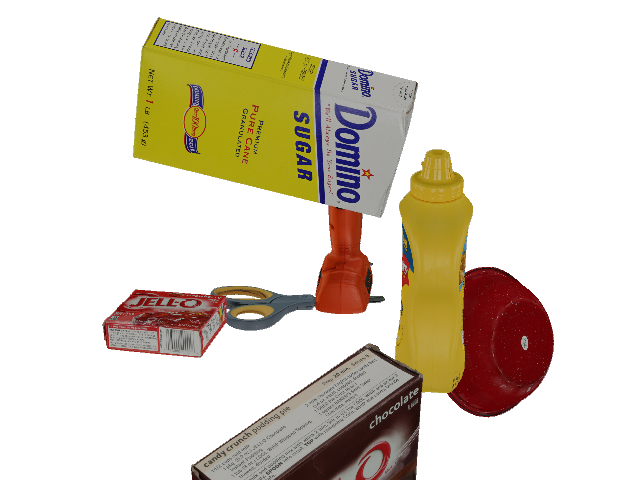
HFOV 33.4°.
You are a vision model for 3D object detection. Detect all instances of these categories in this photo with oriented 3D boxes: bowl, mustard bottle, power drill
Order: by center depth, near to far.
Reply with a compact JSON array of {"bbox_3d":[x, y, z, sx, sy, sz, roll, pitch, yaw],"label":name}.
[{"bbox_3d":[0.091,0.020,0.853,0.058,0.192,0.096,2,26,5],"label":"mustard bottle"},{"bbox_3d":[0.023,-0.026,1.051,0.057,0.188,0.184,4,21,6],"label":"power drill"},{"bbox_3d":[0.195,0.107,1.128,0.161,0.162,0.055,0,-3,-35],"label":"bowl"}]

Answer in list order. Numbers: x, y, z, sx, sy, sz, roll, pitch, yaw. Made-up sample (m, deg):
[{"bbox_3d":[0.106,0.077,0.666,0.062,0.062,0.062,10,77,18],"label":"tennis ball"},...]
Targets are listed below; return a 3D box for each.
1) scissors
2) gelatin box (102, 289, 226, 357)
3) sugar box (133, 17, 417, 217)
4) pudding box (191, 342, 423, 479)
[{"bbox_3d":[-0.024,0.077,1.193,0.201,0.016,0.096,5,24,-4],"label":"scissors"},{"bbox_3d":[-0.134,0.070,0.931,0.089,0.030,0.073,4,20,12],"label":"gelatin box"},{"bbox_3d":[-0.032,-0.079,0.709,0.176,0.093,0.048,15,42,2],"label":"sugar box"},{"bbox_3d":[-0.003,0.112,0.483,0.039,0.090,0.113,30,46,33],"label":"pudding box"}]
